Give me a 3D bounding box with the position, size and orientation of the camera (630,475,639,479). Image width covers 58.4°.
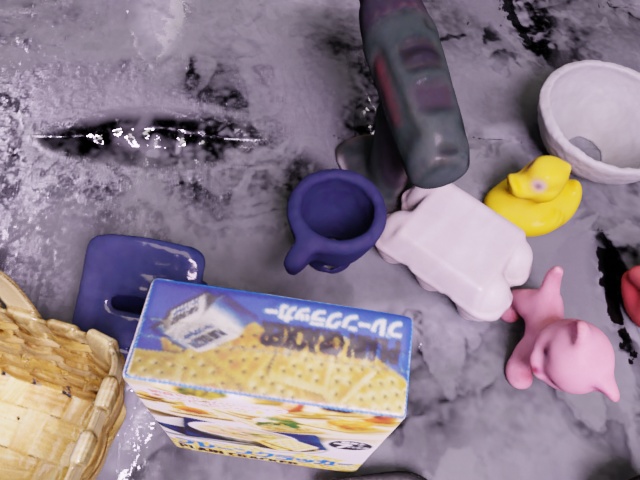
[{"bbox_3d":[0.298,0.244,0.438,0.143,0.101,0.136,-20,64,-16],"label":"camera"}]

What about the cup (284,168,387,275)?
[{"bbox_3d":[0.005,0.002,0.547,0.091,0.095,0.118,33,63,13],"label":"cup"}]

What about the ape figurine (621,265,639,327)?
[{"bbox_3d":[0.344,0.045,0.560,0.077,0.092,0.076,31,62,12],"label":"ape figurine"}]

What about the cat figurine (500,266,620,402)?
[{"bbox_3d":[0.214,0.085,0.509,0.067,0.118,0.128,2,60,-4],"label":"cat figurine"}]

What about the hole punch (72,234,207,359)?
[{"bbox_3d":[-0.154,0.057,0.502,0.108,0.091,0.101,8,60,-1],"label":"hole punch"}]

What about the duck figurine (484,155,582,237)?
[{"bbox_3d":[0.235,-0.055,0.608,0.104,0.086,0.077,-7,62,-10],"label":"duck figurine"}]

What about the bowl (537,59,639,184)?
[{"bbox_3d":[0.323,-0.124,0.663,0.167,0.075,0.167,3,61,-4],"label":"bowl"}]

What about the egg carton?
[{"bbox_3d":[0.133,0.008,0.572,0.150,0.069,0.107,35,63,14],"label":"egg carton"}]

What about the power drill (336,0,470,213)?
[{"bbox_3d":[0.069,-0.129,0.562,0.076,0.208,0.229,-12,63,-12],"label":"power drill"}]
